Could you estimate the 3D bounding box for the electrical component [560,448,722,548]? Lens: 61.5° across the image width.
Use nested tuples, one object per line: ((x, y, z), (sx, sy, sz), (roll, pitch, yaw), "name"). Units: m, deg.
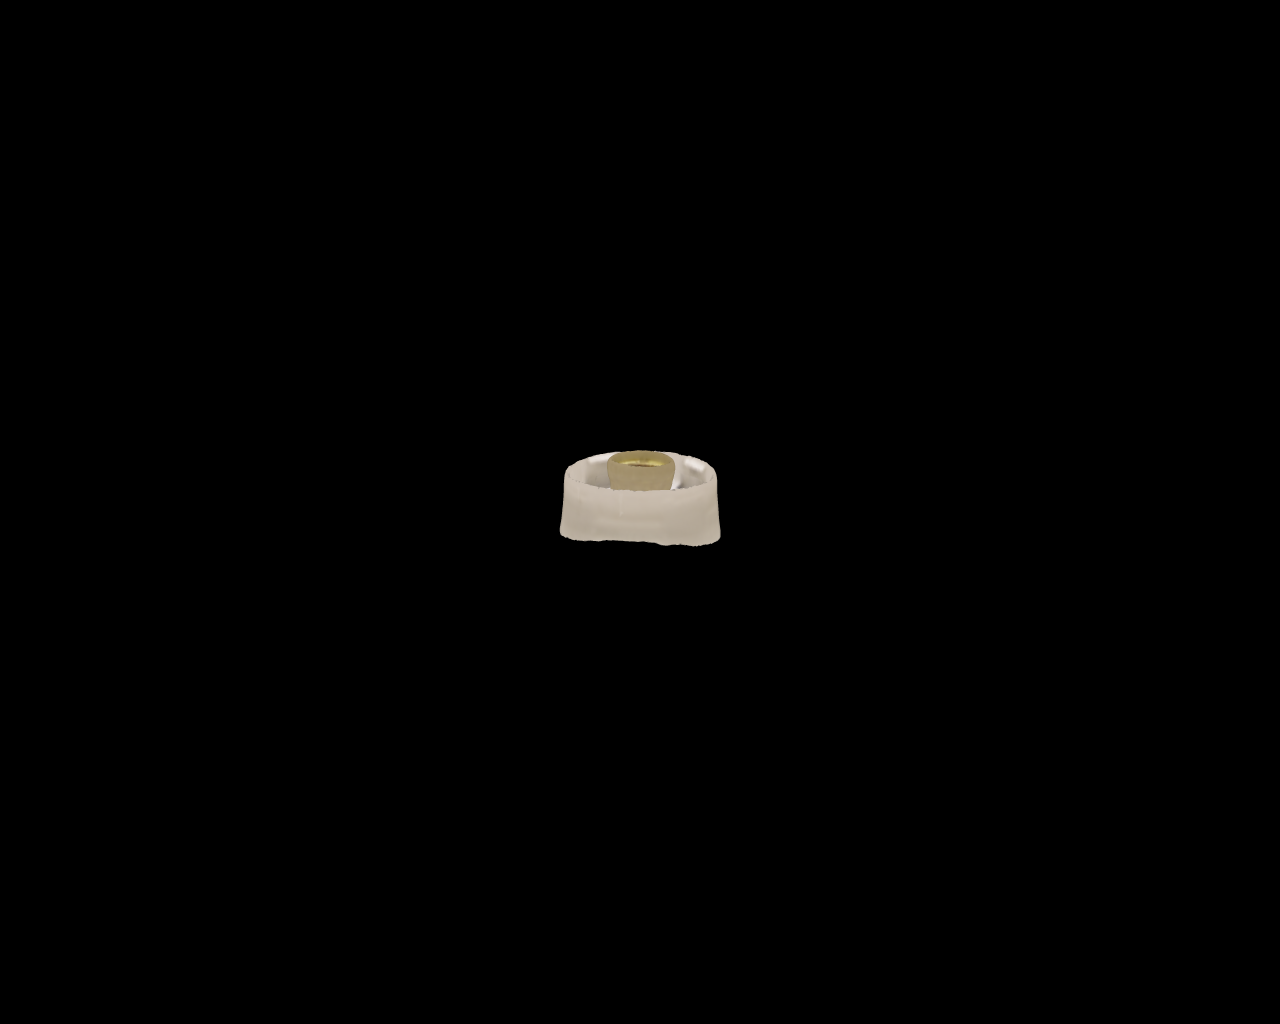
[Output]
((0.001, -0.003, 0.650), (0.099, 0.064, 0.099), (0, 18, 0), "electrical component")
